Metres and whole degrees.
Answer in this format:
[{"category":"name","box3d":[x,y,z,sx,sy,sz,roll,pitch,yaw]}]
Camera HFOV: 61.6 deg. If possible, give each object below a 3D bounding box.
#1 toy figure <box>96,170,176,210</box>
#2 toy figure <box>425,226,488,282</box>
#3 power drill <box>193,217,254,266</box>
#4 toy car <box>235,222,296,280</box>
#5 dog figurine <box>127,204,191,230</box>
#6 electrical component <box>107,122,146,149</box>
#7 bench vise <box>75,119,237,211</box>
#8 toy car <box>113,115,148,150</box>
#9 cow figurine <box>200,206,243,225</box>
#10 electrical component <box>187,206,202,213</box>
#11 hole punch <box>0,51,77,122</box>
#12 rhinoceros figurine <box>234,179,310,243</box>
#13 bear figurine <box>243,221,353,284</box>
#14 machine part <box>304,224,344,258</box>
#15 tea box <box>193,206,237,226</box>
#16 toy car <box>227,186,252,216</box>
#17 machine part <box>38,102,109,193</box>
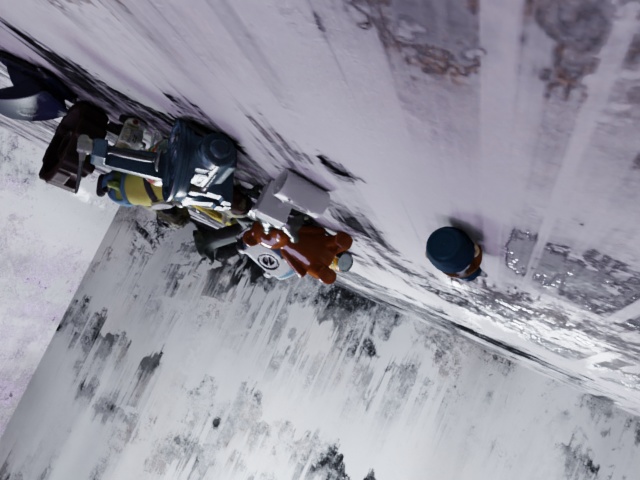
[{"category":"toy figure","box3d":[-0.355,-0.107,1.053,0.180,0.082,0.089,10,137,19]},{"category":"toy figure","box3d":[0.182,0.022,0.706,0.064,0.057,0.154,27,180,30]},{"category":"power drill","box3d":[-0.196,-0.006,1.337,0.207,0.086,0.231,-16,157,6]},{"category":"toy car","box3d":[-0.110,0.010,1.240,0.161,0.103,0.109,40,131,-16]},{"category":"dog figurine","box3d":[-0.399,-0.121,1.289,0.191,0.121,0.172,28,158,33]},{"category":"electrical component","box3d":[-0.405,-0.215,1.097,0.094,0.021,0.063,24,174,2]},{"category":"bench vise","box3d":[-0.236,-0.110,0.806,0.240,0.128,0.224,9,173,-26]},{"category":"toy car","box3d":[-0.349,-0.175,0.973,0.056,0.073,0.202,22,175,-22]},{"category":"cow figurine","box3d":[-0.238,-0.098,1.151,0.195,0.085,0.127,22,167,2]},{"category":"electrical component","box3d":[-0.333,-0.122,1.368,0.045,0.078,0.102,2,160,21]},{"category":"hole punch","box3d":[-0.497,-0.247,0.915,0.116,0.092,0.142,21,170,0]},{"category":"rhinoceros figurine","box3d":[-0.111,-0.059,1.044,0.191,0.073,0.112,21,173,25]},{"category":"bear figurine","box3d":[-0.051,0.000,1.128,0.195,0.120,0.132,33,167,-21]},{"category":"machine part","box3d":[-0.003,-0.004,1.246,0.138,0.039,0.084,31,163,-28]},{"category":"tea box","box3d":[-0.256,-0.088,1.352,0.098,0.068,0.169,22,174,27]},{"category":"toy car","box3d":[-0.205,-0.110,0.995,0.202,0.053,0.089,38,-169,33]},{"category":"machine part","box3d":[-0.460,-0.174,1.005,0.056,0.179,0.180,26,174,-39]}]
